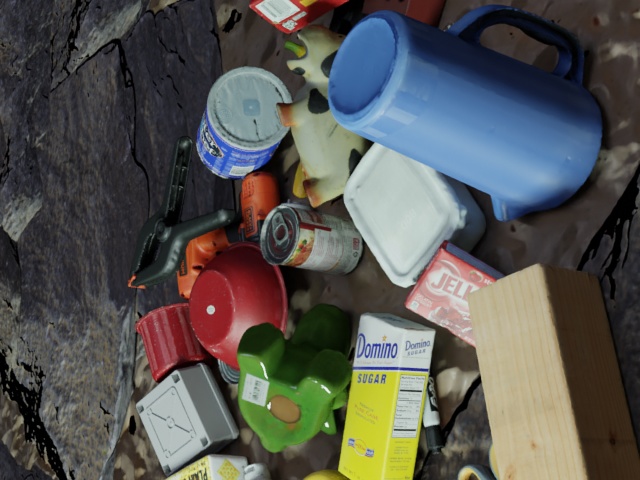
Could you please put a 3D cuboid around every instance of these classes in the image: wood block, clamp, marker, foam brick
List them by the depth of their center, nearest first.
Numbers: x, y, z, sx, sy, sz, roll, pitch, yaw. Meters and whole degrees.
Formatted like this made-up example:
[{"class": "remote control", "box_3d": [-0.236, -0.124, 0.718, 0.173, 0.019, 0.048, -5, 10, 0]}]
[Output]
[{"class": "wood block", "box_3d": [0.207, 0.135, 0.939, 0.090, 0.090, 0.206, -29, 60, 43]}, {"class": "marker", "box_3d": [0.111, 0.161, 1.103, 0.020, 0.020, 0.121, -29, 60, 43]}, {"class": "foam brick", "box_3d": [0.095, -0.269, 1.197, 0.078, 0.051, 0.053, 21, 97, 50]}, {"class": "clamp", "box_3d": [0.035, -0.275, 1.282, 0.120, 0.039, 0.171, 9, 87, 60]}, {"class": "clamp", "box_3d": [-0.188, -0.010, 1.395, 0.165, 0.036, 0.210, 49, 117, 42]}]

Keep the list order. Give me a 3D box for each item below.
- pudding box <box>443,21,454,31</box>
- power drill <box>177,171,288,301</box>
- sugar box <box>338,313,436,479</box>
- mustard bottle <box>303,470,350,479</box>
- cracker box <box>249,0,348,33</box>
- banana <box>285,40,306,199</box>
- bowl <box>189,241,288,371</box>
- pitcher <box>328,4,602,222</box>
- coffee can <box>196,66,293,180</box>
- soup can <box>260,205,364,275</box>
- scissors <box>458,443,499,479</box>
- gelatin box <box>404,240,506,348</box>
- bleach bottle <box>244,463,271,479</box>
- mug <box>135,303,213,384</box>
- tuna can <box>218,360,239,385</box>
[{"class": "pudding box", "box_3d": [0.141, -0.159, 1.126, 0.090, 0.039, 0.113, -46, 50, 35]}, {"class": "power drill", "box_3d": [-0.110, 0.023, 1.373, 0.188, 0.057, 0.184, -23, 65, 43]}, {"class": "sugar box", "box_3d": [0.068, 0.169, 1.112, 0.093, 0.048, 0.176, 13, 99, 62]}, {"class": "mustard bottle", "box_3d": [0.019, 0.301, 1.150, 0.192, 0.058, 0.096, 11, 94, 50]}, {"class": "cracker box", "box_3d": [0.015, -0.365, 1.255, 0.164, 0.072, 0.213, -20, 47, 45]}, {"class": "banana", "box_3d": [-0.003, -0.150, 1.293, 0.070, 0.037, 0.198, -9, 79, 35]}, {"class": "bowl", "box_3d": [-0.110, 0.081, 1.287, 0.162, 0.055, 0.162, -1, 88, 48]}, {"class": "pitcher", "box_3d": [0.134, -0.128, 0.969, 0.145, 0.242, 0.149, -33, 51, 43]}, {"class": "coffee can", "box_3d": [-0.095, -0.141, 1.311, 0.140, 0.102, 0.103, 135, 137, -73]}, {"class": "soup can", "box_3d": [-0.008, 0.001, 1.217, 0.069, 0.102, 0.068, -15, 71, 47]}, {"class": "scissors", "box_3d": [0.202, 0.254, 0.976, 0.202, 0.016, 0.096, 34, 108, 48]}, {"class": "gelatin box", "box_3d": [0.139, 0.054, 1.045, 0.073, 0.089, 0.030, -59, 0, 22]}, {"class": "bleach bottle", "box_3d": [-0.045, 0.372, 1.208, 0.103, 0.067, 0.251, -41, 51, 37]}, {"class": "mug", "box_3d": [-0.192, 0.146, 1.425, 0.117, 0.093, 0.081, 106, 148, -59]}, {"class": "tuna can", "box_3d": [-0.090, 0.140, 1.337, 0.086, 0.033, 0.086, -15, 70, 47]}]
